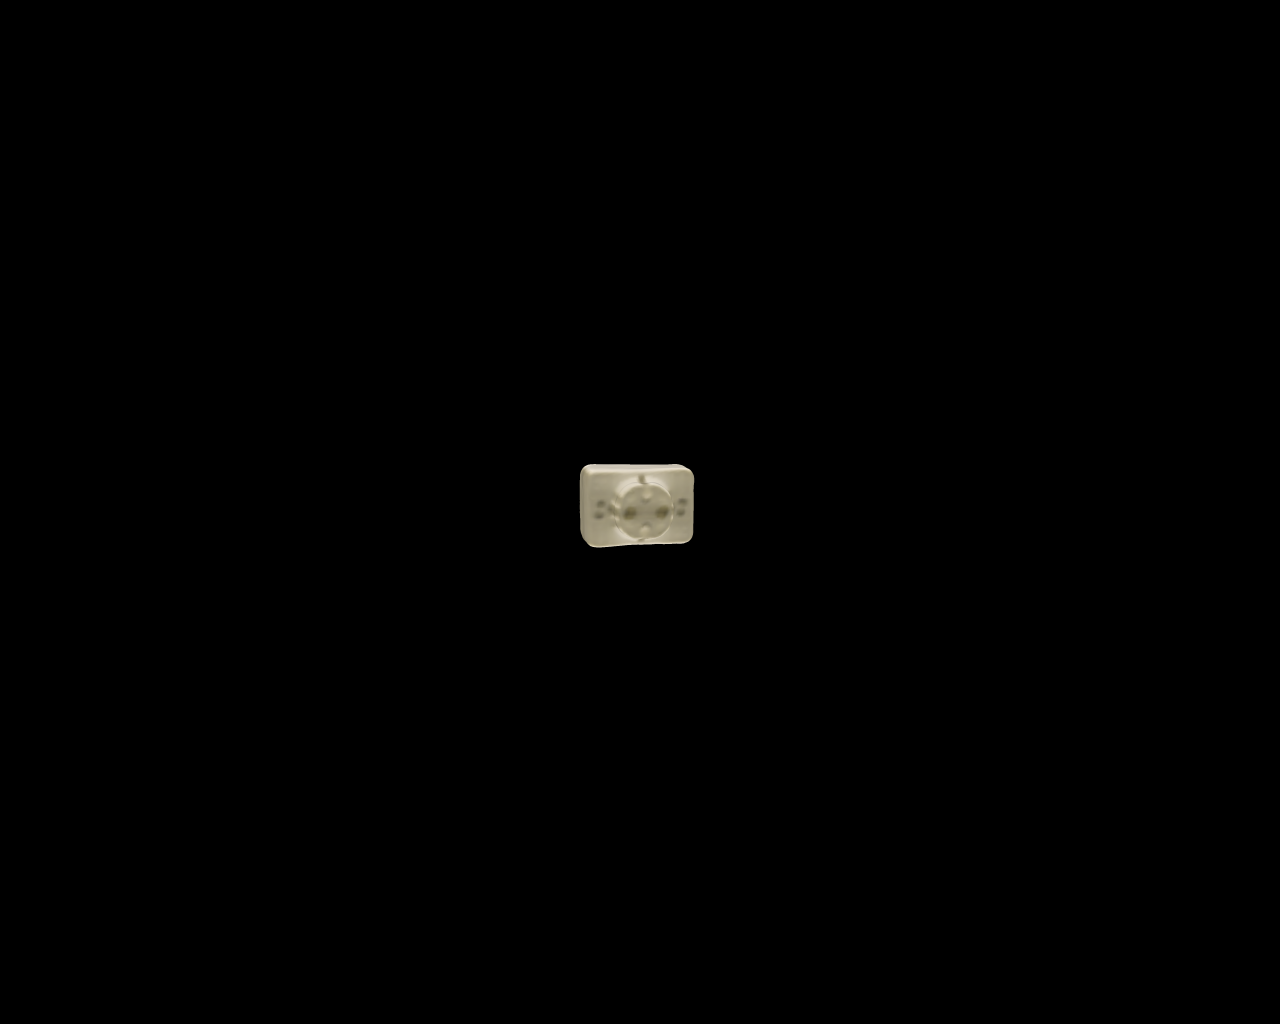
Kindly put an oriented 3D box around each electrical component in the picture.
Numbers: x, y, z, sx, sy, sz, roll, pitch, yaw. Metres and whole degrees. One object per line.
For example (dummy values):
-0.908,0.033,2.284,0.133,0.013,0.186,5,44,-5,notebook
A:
0.001,-0.003,0.650,0.066,0.047,0.077,-1,8,-9,electrical component
